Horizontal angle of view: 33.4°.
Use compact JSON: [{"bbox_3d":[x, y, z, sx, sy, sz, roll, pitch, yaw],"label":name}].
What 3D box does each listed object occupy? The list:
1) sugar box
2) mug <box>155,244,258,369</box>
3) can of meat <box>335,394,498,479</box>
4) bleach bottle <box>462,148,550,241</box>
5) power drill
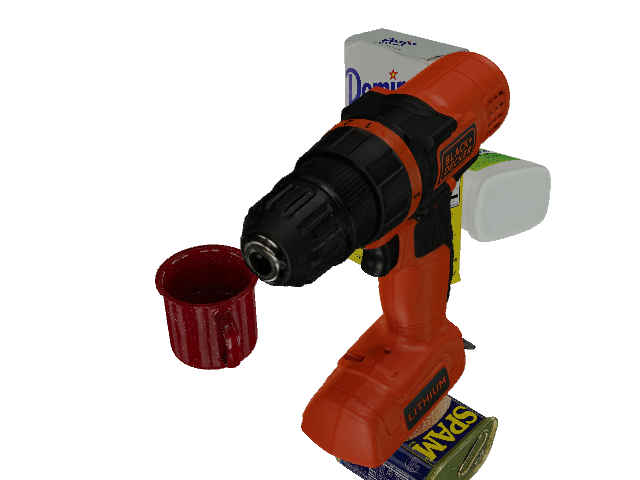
[{"bbox_3d":[0.059,-0.057,0.774,0.048,0.176,0.093,-20,29,-32],"label":"sugar box"},{"bbox_3d":[-0.095,0.069,0.963,0.093,0.081,0.117,-16,38,-19],"label":"mug"},{"bbox_3d":[0.073,0.155,0.821,0.084,0.057,0.101,29,39,28],"label":"can of meat"},{"bbox_3d":[0.104,-0.071,1.064,0.102,0.068,0.251,-14,26,-34],"label":"bleach bottle"},{"bbox_3d":[0.028,0.020,0.517,0.057,0.188,0.184,25,43,27],"label":"power drill"}]
